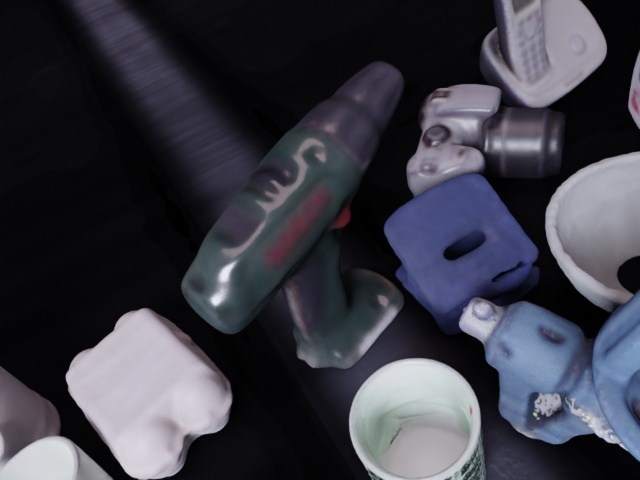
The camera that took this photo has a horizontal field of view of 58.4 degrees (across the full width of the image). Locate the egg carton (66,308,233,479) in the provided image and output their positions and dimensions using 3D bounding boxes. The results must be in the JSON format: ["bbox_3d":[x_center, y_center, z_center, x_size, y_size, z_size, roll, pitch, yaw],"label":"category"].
[{"bbox_3d":[-0.146,0.128,0.494,0.149,0.069,0.107,30,64,37],"label":"egg carton"}]

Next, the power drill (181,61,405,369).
[{"bbox_3d":[0.004,0.002,0.459,0.075,0.209,0.230,26,62,36],"label":"power drill"}]

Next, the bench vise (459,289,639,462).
[{"bbox_3d":[0.178,0.072,0.325,0.206,0.220,0.121,2,50,21],"label":"bench vise"}]

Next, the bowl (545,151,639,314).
[{"bbox_3d":[0.267,0.009,0.454,0.167,0.075,0.167,-10,47,11],"label":"bowl"}]

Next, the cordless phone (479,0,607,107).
[{"bbox_3d":[0.241,-0.247,0.621,0.148,0.185,0.093,-39,48,-16],"label":"cordless phone"}]

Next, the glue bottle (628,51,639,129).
[{"bbox_3d":[0.326,-0.176,0.534,0.037,0.173,0.078,-14,46,7],"label":"glue bottle"}]

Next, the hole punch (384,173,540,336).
[{"bbox_3d":[0.123,0.010,0.492,0.109,0.091,0.100,-30,46,-8],"label":"hole punch"}]

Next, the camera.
[{"bbox_3d":[0.166,-0.093,0.565,0.136,0.101,0.143,5,51,23],"label":"camera"}]

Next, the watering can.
[{"bbox_3d":[-0.301,0.131,0.457,0.172,0.194,0.101,0,49,20],"label":"watering can"}]
